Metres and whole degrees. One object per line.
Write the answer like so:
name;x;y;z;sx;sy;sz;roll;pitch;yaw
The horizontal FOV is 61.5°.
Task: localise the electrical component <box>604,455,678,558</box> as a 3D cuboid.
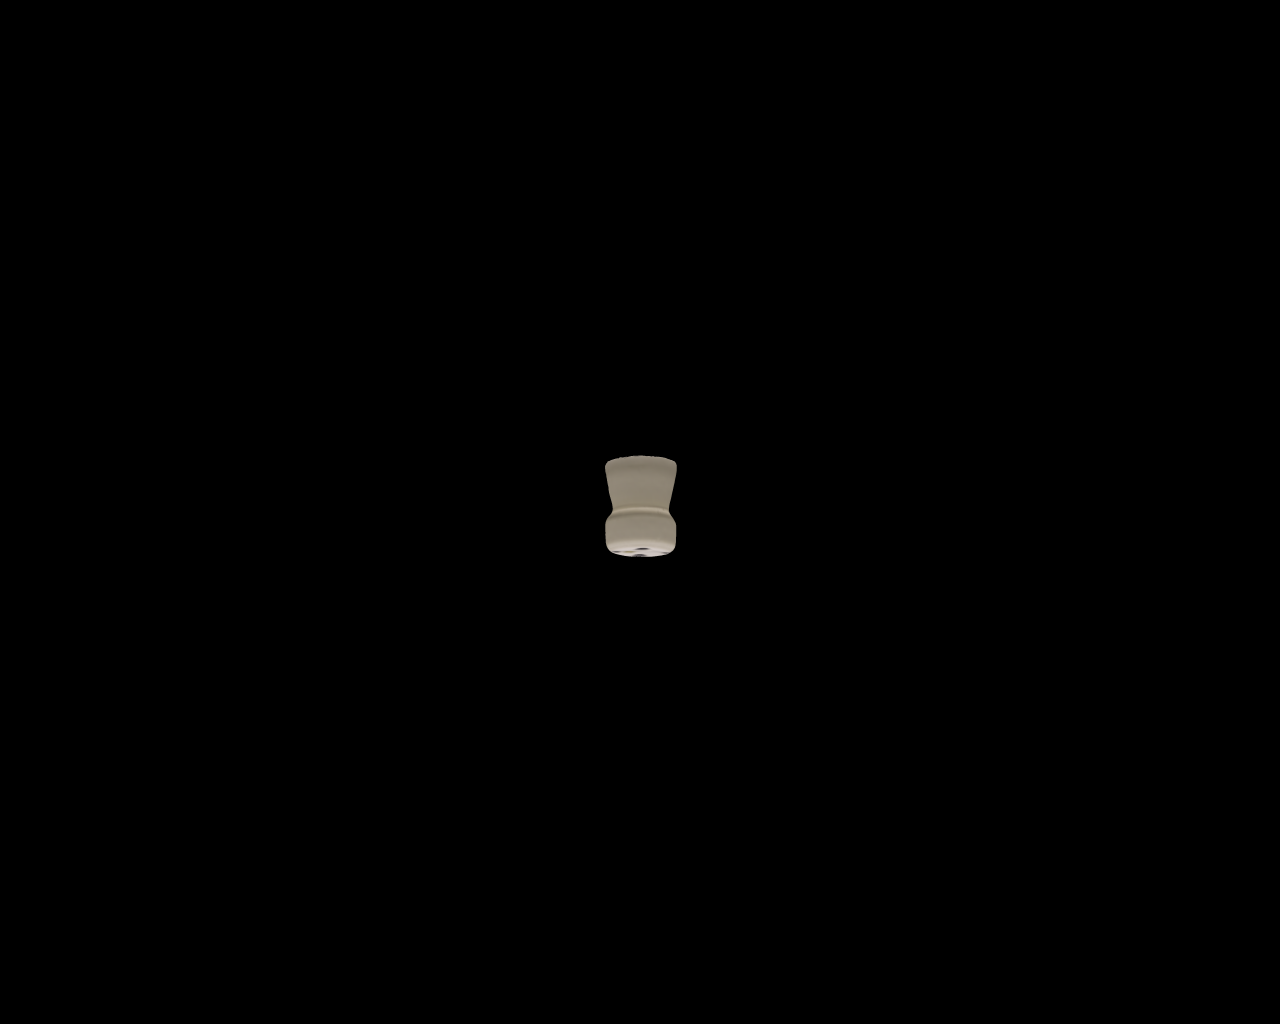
electrical component;0.001;-0.003;0.650;0.045;0.055;0.045;0;-11;0
